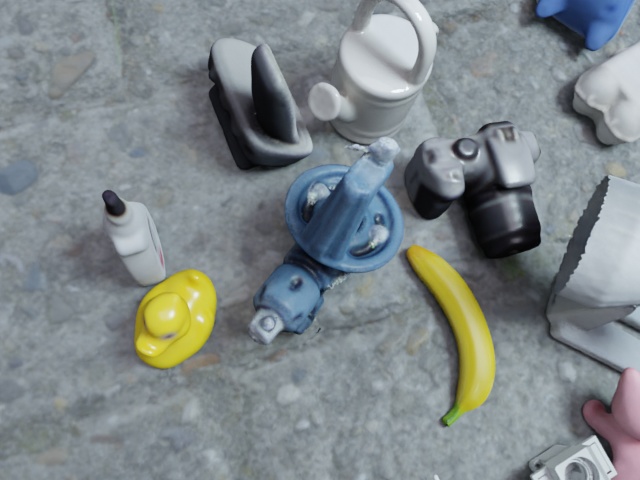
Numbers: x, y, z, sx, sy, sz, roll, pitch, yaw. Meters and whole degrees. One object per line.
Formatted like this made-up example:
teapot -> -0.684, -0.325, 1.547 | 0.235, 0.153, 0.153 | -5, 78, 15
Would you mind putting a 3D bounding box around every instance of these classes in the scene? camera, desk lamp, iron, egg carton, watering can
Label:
camera -> 0.184, -0.051, 0.631 | 0.143, 0.100, 0.137 | -10, 76, -10
desk lamp -> 0.311, 0.044, 0.563 | 0.203, 0.213, 0.118 | 27, 73, 1
iron -> 0.387, -0.374, 0.729 | 0.118, 0.141, 0.258 | 34, 73, 3
egg carton -> 0.394, -0.189, 0.715 | 0.150, 0.069, 0.107 | -33, 81, -15
watering can -> 0.063, -0.180, 0.602 | 0.101, 0.194, 0.173 | 27, 73, 1

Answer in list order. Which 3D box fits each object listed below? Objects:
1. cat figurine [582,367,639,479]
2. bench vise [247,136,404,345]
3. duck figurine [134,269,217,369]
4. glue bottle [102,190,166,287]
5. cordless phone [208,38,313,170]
cat figurine -> 0.323, 0.193, 0.572 | 0.067, 0.117, 0.128 | -1, 74, -8
bench vise -> 0.016, 0.006, 0.529 | 0.121, 0.219, 0.207 | 18, 73, -2
duck figurine -> -0.144, 0.072, 0.558 | 0.077, 0.086, 0.105 | 29, 73, 1
glue bottle -> -0.176, -0.009, 0.531 | 0.037, 0.173, 0.078 | -18, 77, -12
cordless phone -> -0.061, -0.163, 0.584 | 0.094, 0.185, 0.147 | -25, 79, -13
